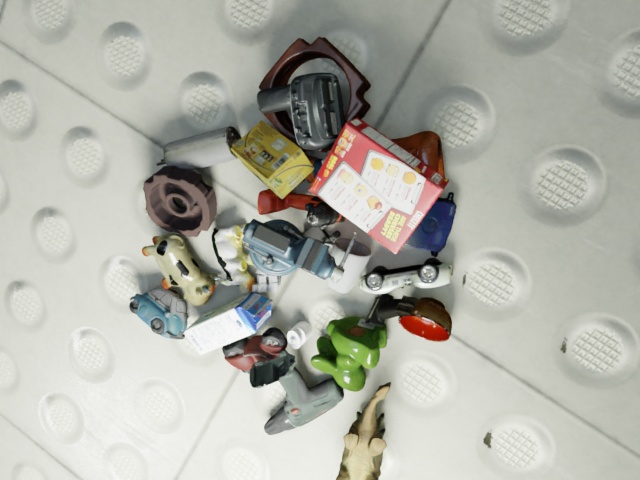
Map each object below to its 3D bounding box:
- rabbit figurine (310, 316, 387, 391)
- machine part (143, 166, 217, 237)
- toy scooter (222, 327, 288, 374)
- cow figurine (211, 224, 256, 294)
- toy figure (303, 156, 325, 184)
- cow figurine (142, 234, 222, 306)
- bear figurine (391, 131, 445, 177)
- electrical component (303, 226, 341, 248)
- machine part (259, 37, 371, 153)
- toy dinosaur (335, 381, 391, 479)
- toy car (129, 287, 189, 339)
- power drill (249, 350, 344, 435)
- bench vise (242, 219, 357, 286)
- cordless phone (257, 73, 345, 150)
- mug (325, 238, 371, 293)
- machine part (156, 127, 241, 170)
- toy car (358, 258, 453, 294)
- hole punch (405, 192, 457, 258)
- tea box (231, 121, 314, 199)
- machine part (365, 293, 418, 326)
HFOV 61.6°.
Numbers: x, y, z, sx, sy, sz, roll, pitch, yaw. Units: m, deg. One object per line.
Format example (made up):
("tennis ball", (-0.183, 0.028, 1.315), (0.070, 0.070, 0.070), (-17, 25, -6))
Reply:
("rabbit figurine", (0.061, 0.266, 1.191), (0.159, 0.121, 0.170), (10, 118, 9))
("machine part", (-0.322, -0.089, 1.245), (0.180, 0.056, 0.179), (11, 130, 13))
("toy scooter", (-0.138, 0.279, 1.276), (0.184, 0.075, 0.135), (-18, 117, 29))
("cow figurine", (-0.206, 0.049, 1.260), (0.098, 0.068, 0.167), (-8, 94, 24))
("toy figure", (-0.039, -0.154, 1.175), (0.155, 0.064, 0.058), (-2, 60, 13))
("cow figurine", (-0.323, 0.072, 1.287), (0.127, 0.085, 0.194), (-14, 113, 31))
("bear figurine", (0.146, -0.157, 1.085), (0.196, 0.120, 0.131), (-4, 103, 20))
("electrical component", (-0.002, -0.004, 1.209), (0.094, 0.021, 0.063), (-39, 87, 18))
("machine part", (-0.010, -0.300, 1.125), (0.201, 0.087, 0.201), (46, 108, 5))
("toy dinosaur", (0.087, 0.510, 1.180), (0.105, 0.198, 0.470), (18, 105, 13))
("toy car", (-0.385, 0.170, 1.330), (0.162, 0.109, 0.103), (35, 85, 21))
("power drill", (-0.076, 0.357, 1.231), (0.232, 0.086, 0.207), (-26, 119, 13))
("bench vise", (-0.056, 0.029, 1.136), (0.224, 0.240, 0.129), (14, 79, -4))
("cordless phone", (-0.046, -0.249, 1.070), (0.184, 0.089, 0.146), (-2, 100, 29))
("mug", (0.045, 0.056, 1.176), (0.110, 0.081, 0.107), (20, 112, 11))
("machine part", (-0.267, -0.204, 1.228), (0.243, 0.079, 0.079), (-11, 96, 19))
("toy car", (0.180, 0.079, 1.138), (0.202, 0.073, 0.056), (-10, 96, 19))
("hole punch", (0.214, -0.038, 1.102), (0.116, 0.092, 0.142), (16, 101, 10))
("tea box", (-0.102, -0.171, 1.124), (0.098, 0.068, 0.170), (-42, 46, -4))
("machine part", (0.146, 0.143, 1.127), (0.039, 0.084, 0.139), (41, 152, -14))
